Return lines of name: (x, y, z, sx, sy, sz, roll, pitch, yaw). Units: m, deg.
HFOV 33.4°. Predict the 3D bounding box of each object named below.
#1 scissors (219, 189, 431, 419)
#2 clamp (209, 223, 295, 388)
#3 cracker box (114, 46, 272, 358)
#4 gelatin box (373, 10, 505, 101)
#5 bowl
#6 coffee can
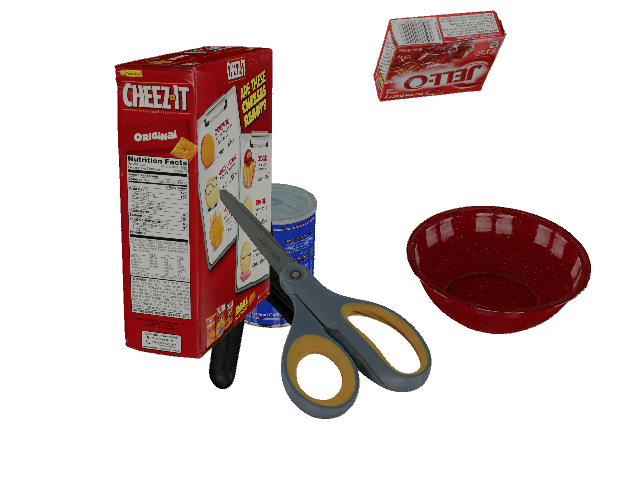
scissors: (-0.023, 0.039, 0.659, 0.202, 0.016, 0.096, 33, 54, 27)
clamp: (-0.067, 0.026, 1.042, 0.036, 0.210, 0.164, -11, 0, 35)
cracker box: (-0.094, -0.037, 0.829, 0.072, 0.214, 0.164, 5, 15, 15)
gelatin box: (0.092, -0.143, 0.836, 0.089, 0.030, 0.073, -7, -25, -11)
bowl: (0.155, 0.034, 0.952, 0.162, 0.055, 0.162, 1, 35, -1)
coffee can: (-0.057, 0.017, 1.254, 0.103, 0.140, 0.103, 1, 26, -1)
